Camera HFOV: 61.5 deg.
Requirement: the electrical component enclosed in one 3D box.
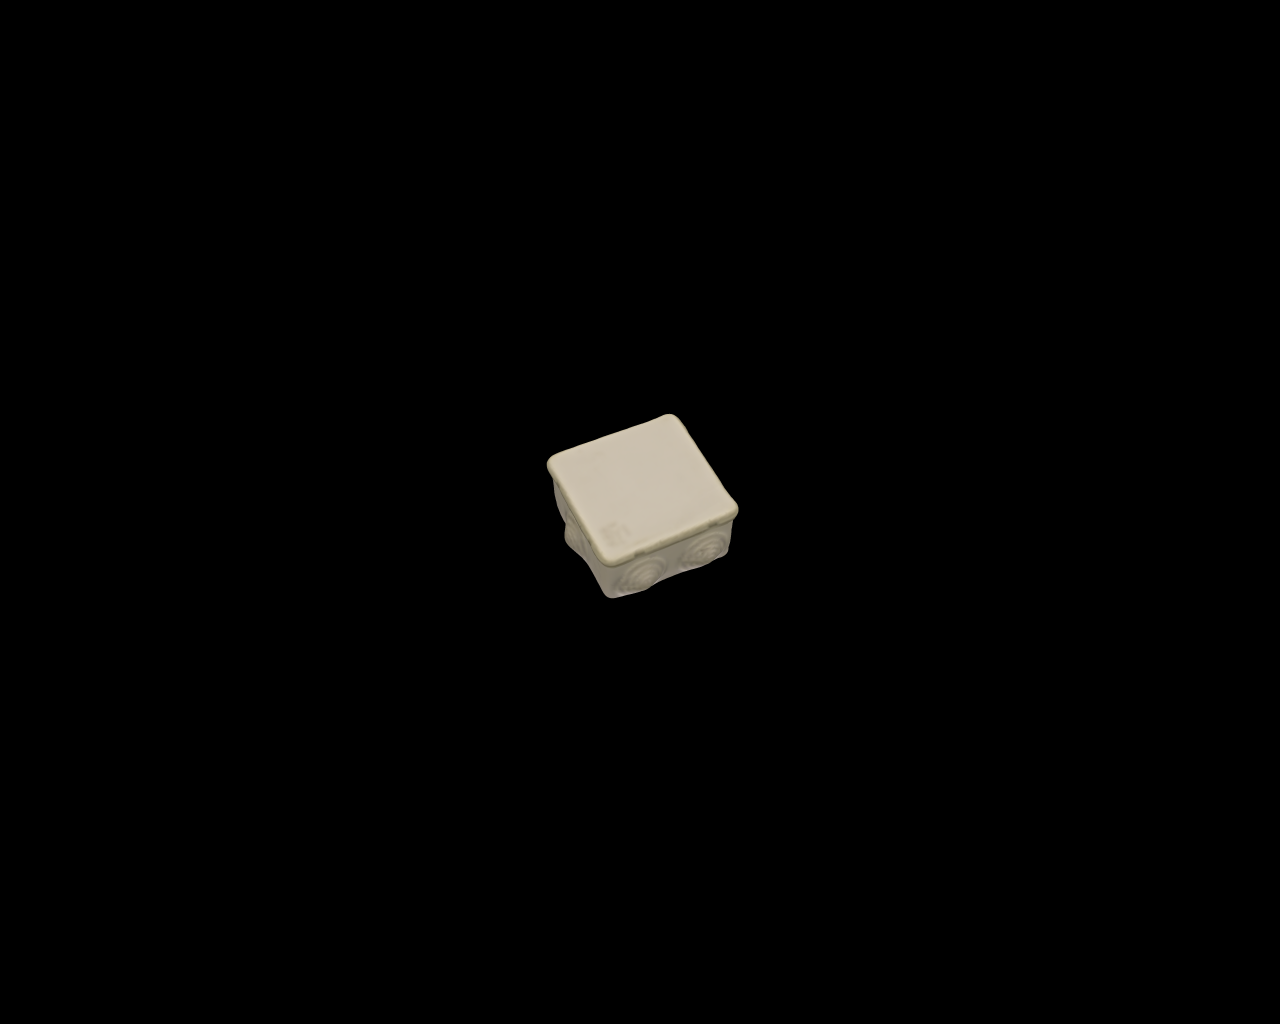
[{"bbox_3d":[0.001,-0.003,0.650,0.100,0.100,0.048,-21,-34,-15],"label":"electrical component"}]
